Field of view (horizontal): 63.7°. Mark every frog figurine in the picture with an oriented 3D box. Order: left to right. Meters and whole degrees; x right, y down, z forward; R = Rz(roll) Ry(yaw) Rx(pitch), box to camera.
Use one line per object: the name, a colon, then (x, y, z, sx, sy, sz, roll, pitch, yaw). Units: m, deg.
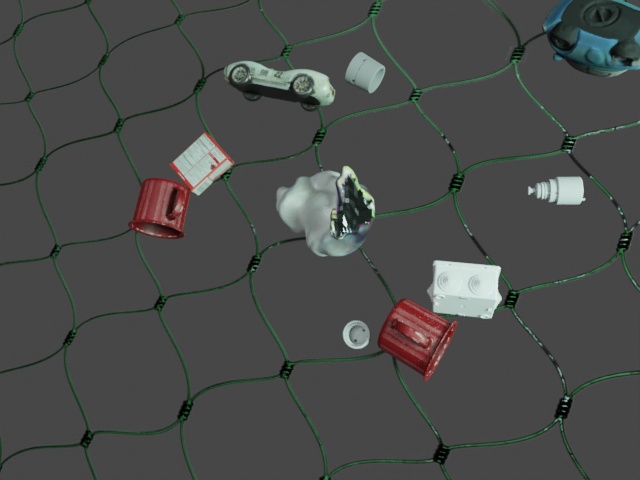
frog figurine: (0.002, -0.041, 0.814, 0.122, 0.138, 0.158, 4, -8, -41)
